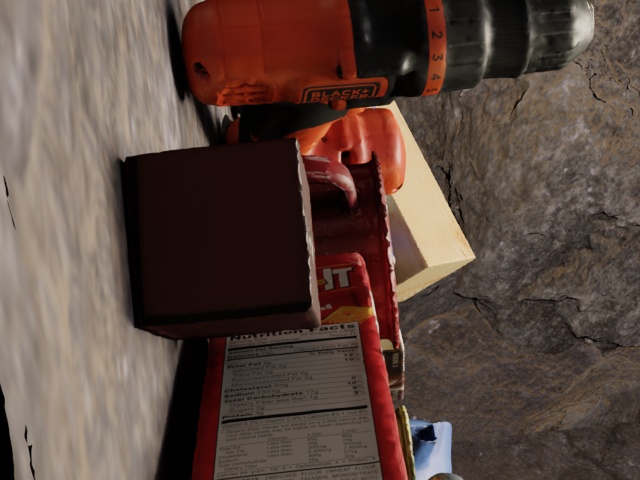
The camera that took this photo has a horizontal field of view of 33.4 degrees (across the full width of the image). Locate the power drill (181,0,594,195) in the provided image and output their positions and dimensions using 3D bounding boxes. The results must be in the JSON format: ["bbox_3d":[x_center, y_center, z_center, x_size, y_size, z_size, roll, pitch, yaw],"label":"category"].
[{"bbox_3d":[0.023,-0.072,0.533,0.188,0.184,0.057,112,-27,-73],"label":"power drill"}]

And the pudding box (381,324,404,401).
[{"bbox_3d":[0.006,0.074,0.665,0.113,0.090,0.039,80,3,-64],"label":"pudding box"}]

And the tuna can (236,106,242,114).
[{"bbox_3d":[-0.026,-0.117,0.707,0.086,0.033,0.086,-160,-89,-82],"label":"tuna can"}]

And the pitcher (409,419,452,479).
[{"bbox_3d":[0.042,0.268,0.852,0.149,0.145,0.243,46,39,-68],"label":"pitcher"}]

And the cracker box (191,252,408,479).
[{"bbox_3d":[-0.004,0.122,0.374,0.213,0.072,0.164,-97,-178,-68],"label":"cracker box"}]

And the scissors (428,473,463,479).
[{"bbox_3d":[0.028,0.190,0.493,0.096,0.016,0.202,-88,-156,-62],"label":"scissors"}]

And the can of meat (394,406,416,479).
[{"bbox_3d":[0.009,0.142,0.548,0.057,0.084,0.102,-71,155,-86],"label":"can of meat"}]

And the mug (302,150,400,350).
[{"bbox_3d":[-0.010,0.003,0.487,0.117,0.081,0.093,82,2,-58],"label":"mug"}]

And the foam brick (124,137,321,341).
[{"bbox_3d":[-0.028,0.003,0.342,0.078,0.051,0.053,74,9,-82],"label":"foam brick"}]

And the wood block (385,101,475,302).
[{"bbox_3d":[0.042,-0.050,0.975,0.090,0.090,0.206,-7,67,-55],"label":"wood block"}]

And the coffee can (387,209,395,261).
[{"bbox_3d":[0.003,-0.043,0.884,0.103,0.103,0.140,0,83,-89],"label":"coffee can"}]
